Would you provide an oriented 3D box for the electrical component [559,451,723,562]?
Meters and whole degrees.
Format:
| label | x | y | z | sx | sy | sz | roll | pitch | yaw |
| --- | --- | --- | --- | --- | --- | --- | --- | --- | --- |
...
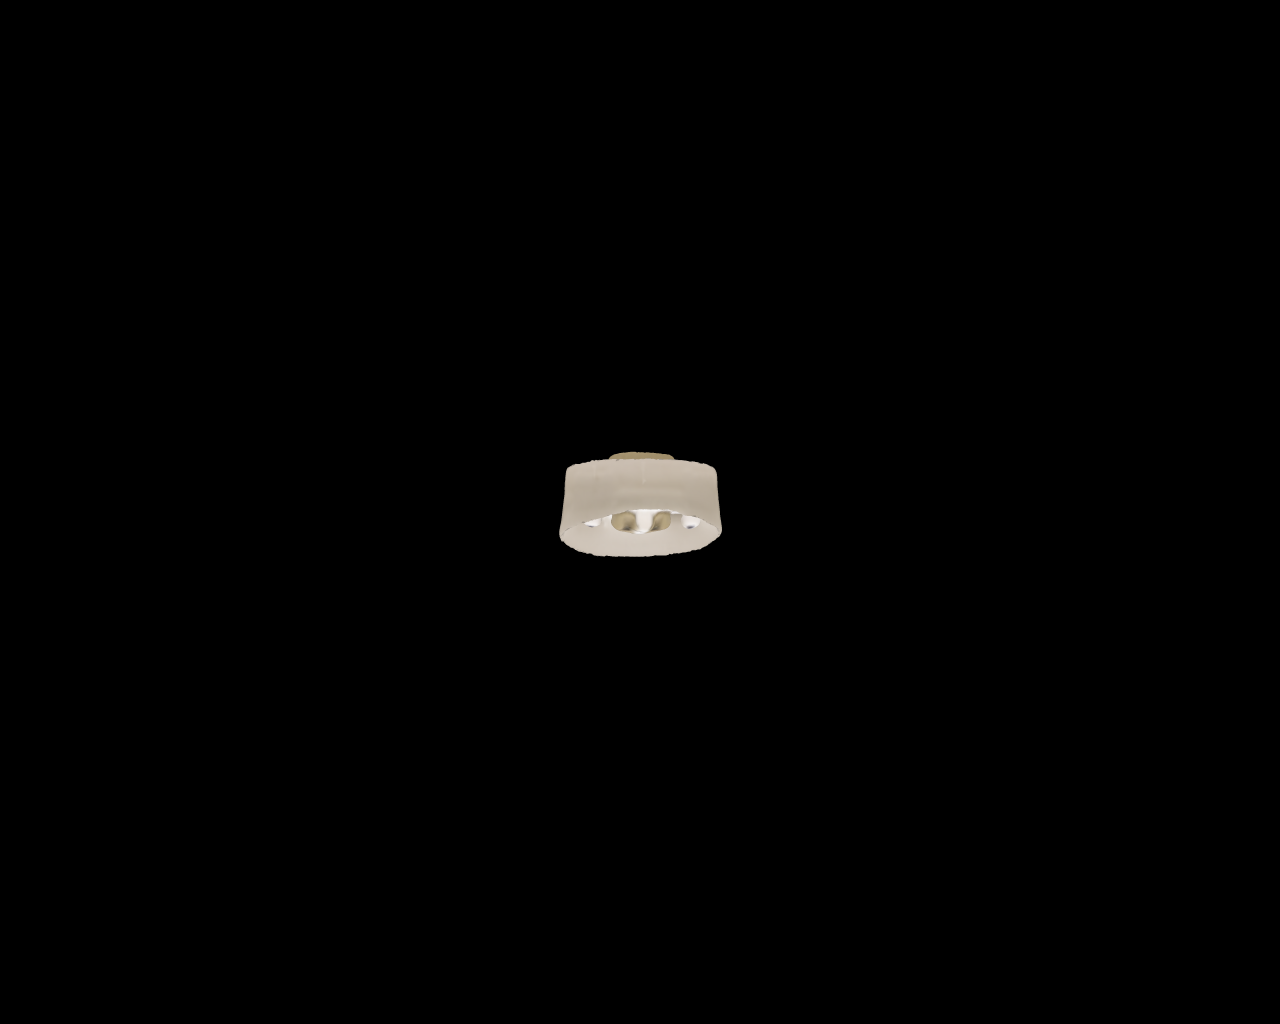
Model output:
| label | x | y | z | sx | sy | sz | roll | pitch | yaw |
| --- | --- | --- | --- | --- | --- | --- | --- | --- | --- |
| electrical component | 0.001 | -0.003 | 0.650 | 0.099 | 0.064 | 0.099 | 0 | -4 | 0 |
